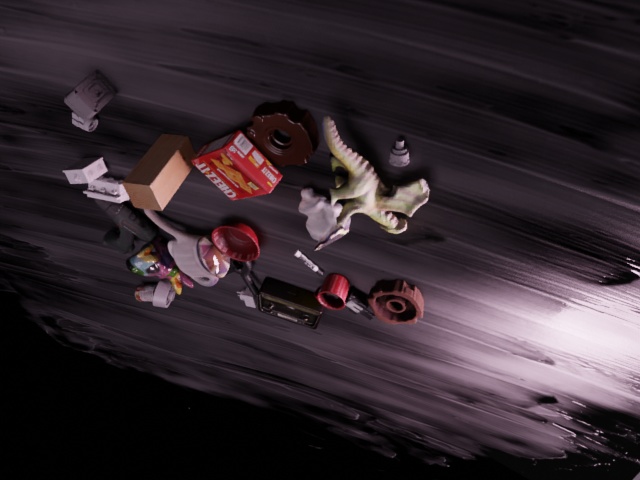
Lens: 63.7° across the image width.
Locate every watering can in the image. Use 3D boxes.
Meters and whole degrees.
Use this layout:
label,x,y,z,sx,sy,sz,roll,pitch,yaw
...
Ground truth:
label,x,y,z,sx,sy,sz,roll,pitch,yaw
watering can,-0.430,0.024,1.698,0.223,0.106,0.342,-6,125,38

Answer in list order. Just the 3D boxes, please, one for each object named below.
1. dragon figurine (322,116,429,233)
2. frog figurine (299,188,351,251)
label,x,y,z,sx,sy,sz,roll,pitch,yaw
dragon figurine,0.141,-0.136,1.243,0.243,0.125,0.401,4,147,12
frog figurine,0.004,-0.071,1.411,0.161,0.124,0.135,61,148,10
